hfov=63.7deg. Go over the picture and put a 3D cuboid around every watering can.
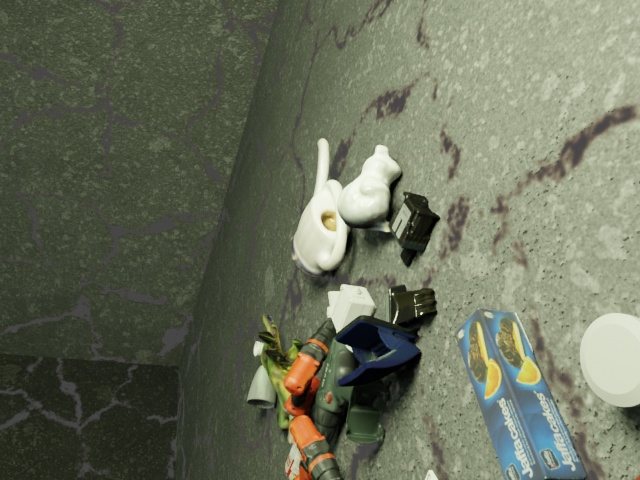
[{"bbox_3d":[0.004,-0.062,1.225,0.219,0.104,0.356,119,152,-43],"label":"watering can"}]

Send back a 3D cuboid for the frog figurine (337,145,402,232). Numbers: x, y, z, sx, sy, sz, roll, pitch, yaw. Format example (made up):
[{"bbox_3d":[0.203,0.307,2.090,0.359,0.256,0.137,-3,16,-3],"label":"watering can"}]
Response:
[{"bbox_3d":[0.095,-0.102,0.987,0.138,0.123,0.158,-83,-5,-80],"label":"frog figurine"}]

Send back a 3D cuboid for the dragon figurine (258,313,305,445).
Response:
[{"bbox_3d":[-0.102,0.368,1.317,0.414,0.122,0.240,-139,53,-69],"label":"dragon figurine"}]
